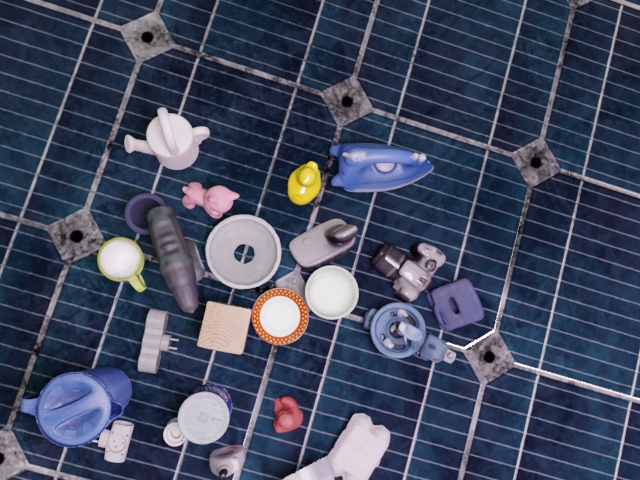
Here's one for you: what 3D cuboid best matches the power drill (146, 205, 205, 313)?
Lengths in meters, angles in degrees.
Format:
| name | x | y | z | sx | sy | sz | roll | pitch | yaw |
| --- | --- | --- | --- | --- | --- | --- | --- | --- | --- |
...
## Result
| name | x | y | z | sx | sy | sz | roll | pitch | yaw |
| --- | --- | --- | --- | --- | --- | --- | --- | --- | --- |
| power drill | -0.297 | 0.045 | 1.211 | 0.075 | 0.208 | 0.230 | -21 | 86 | -8 |

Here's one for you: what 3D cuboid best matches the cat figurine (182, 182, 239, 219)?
| name | x | y | z | sx | sy | sz | roll | pitch | yaw |
| --- | --- | --- | --- | --- | --- | --- | --- | --- | --- |
| cat figurine | -0.247 | -0.094 | 1.279 | 0.128 | 0.117 | 0.067 | 18 | 82 | -4 |

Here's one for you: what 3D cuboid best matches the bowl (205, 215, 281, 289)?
| name | x | y | z | sx | sy | sz | roll | pitch | yaw |
| --- | --- | --- | --- | --- | --- | --- | --- | --- | --- |
| bowl | -0.171 | 0.029 | 1.295 | 0.167 | 0.074 | 0.167 | 1 | 83 | -6 |

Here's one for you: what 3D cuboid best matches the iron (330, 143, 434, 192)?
| name | x | y | z | sx | sy | sz | roll | pitch | yaw |
| --- | --- | --- | --- | --- | --- | --- | --- | --- | --- |
| iron | 0.156 | -0.182 | 1.323 | 0.258 | 0.141 | 0.119 | -2 | 84 | -7 |

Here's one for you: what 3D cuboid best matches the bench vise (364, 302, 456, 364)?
| name | x | y | z | sx | sy | sz | roll | pitch | yaw |
| --- | --- | --- | --- | --- | --- | --- | --- | --- | --- |
| bench vise | 0.209 | 0.202 | 1.245 | 0.207 | 0.219 | 0.121 | 9 | 82 | -5 |

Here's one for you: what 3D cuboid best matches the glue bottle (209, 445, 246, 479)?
| name | x | y | z | sx | sy | sz | roll | pitch | yaw |
| --- | --- | --- | --- | --- | --- | --- | --- | --- | --- |
| glue bottle | -0.196 | 0.468 | 1.192 | 0.078 | 0.173 | 0.037 | -13 | 85 | -8 |

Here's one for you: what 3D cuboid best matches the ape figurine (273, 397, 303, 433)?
| name | x | y | z | sx | sy | sz | roll | pitch | yaw |
| --- | --- | --- | --- | --- | --- | --- | --- | --- | --- |
| ape figurine | -0.073 | 0.390 | 1.256 | 0.076 | 0.092 | 0.078 | 35 | 81 | -1 |

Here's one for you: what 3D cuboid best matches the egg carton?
| name | x | y | z | sx | sy | sz | roll | pitch | yaw |
| --- | --- | --- | --- | --- | --- | --- | --- | --- | --- |
| egg carton | 0.085 | 0.469 | 1.276 | 0.107 | 0.069 | 0.150 | 33 | 81 | -2 |

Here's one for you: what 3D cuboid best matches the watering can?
| name | x | y | z | sx | sy | sz | roll | pitch | yaw |
| --- | --- | --- | --- | --- | --- | --- | --- | --- | --- |
| watering can | -0.331 | -0.220 | 1.245 | 0.173 | 0.194 | 0.101 | -36 | 88 | -9 |

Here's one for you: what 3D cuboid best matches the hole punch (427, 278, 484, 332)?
| name | x | y | z | sx | sy | sz | roll | pitch | yaw |
| --- | --- | --- | --- | --- | --- | --- | --- | --- | --- |
| hole punch | 0.313 | 0.152 | 1.328 | 0.101 | 0.091 | 0.109 | -23 | 86 | -8 |

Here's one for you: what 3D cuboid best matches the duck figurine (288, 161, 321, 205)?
| name | x | y | z | sx | sy | sz | roll | pitch | yaw |
| --- | --- | --- | --- | --- | --- | --- | --- | --- | --- |
| duck figurine | -0.034 | -0.135 | 1.324 | 0.077 | 0.086 | 0.105 | 25 | 81 | -3 |

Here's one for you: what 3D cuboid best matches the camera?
| name | x | y | z | sx | sy | sz | roll | pitch | yaw |
| --- | --- | --- | --- | --- | --- | --- | --- | --- | --- |
| camera | 0.198 | 0.054 | 1.321 | 0.137 | 0.100 | 0.143 | 37 | 81 | -1 |

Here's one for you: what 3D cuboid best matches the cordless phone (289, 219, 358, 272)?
| name | x | y | z | sx | sy | sz | roll | pitch | yaw |
| --- | --- | --- | --- | --- | --- | --- | --- | --- | --- |
| cordless phone | 0.012 | 0.005 | 1.263 | 0.147 | 0.185 | 0.094 | -30 | 87 | -9 |

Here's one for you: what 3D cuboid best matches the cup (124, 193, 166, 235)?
| name | x | y | z | sx | sy | sz | roll | pitch | yaw |
| --- | --- | --- | --- | --- | --- | --- | --- | --- | --- |
| cup | -0.368 | -0.042 | 1.270 | 0.092 | 0.095 | 0.118 | -44 | 90 | -9 |

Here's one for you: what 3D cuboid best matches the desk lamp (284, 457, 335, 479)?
| name | x | y | z | sx | sy | sz | roll | pitch | yaw |
| --- | --- | --- | --- | --- | --- | --- | --- | --- | --- |
| desk lamp | -0.005 | 0.543 | 1.184 | 0.118 | 0.213 | 0.203 | -25 | 87 | -8 |
